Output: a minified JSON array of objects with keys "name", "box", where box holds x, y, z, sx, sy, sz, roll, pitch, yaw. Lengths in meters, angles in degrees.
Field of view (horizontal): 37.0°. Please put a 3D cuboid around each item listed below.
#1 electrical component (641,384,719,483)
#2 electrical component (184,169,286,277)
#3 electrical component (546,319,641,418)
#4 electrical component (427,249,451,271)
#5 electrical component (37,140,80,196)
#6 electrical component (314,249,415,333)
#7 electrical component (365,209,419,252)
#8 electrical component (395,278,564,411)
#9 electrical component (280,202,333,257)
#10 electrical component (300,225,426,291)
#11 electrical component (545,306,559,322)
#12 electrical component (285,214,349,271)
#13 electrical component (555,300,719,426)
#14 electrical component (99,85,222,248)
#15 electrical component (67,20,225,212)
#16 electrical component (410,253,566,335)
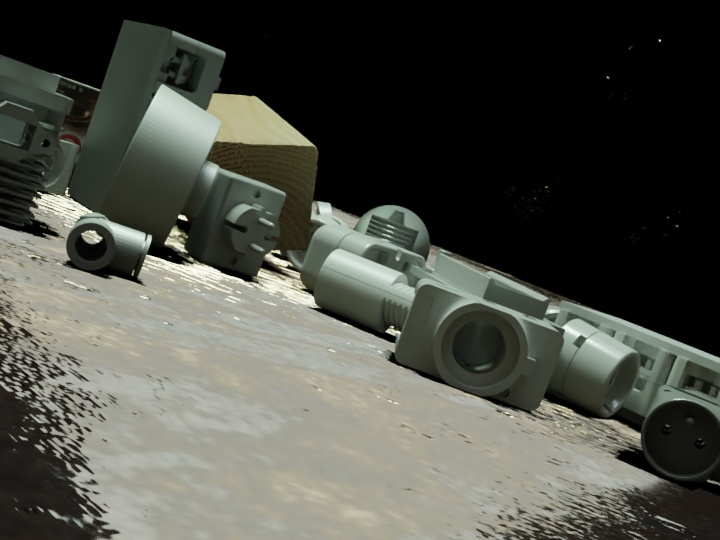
[{"name":"electrical component","box":[0.198,0.098,0.599,0.079,0.043,0.077,22,4,17]},{"name":"electrical component","box":[-0.082,-0.030,0.767,0.047,0.065,0.077,17,5,-33]},{"name":"electrical component","box":[0.156,0.068,0.727,0.047,0.055,0.055,28,8,35]},{"name":"electrical component","box":[0.065,0.012,0.948,0.035,0.061,0.035,20,4,-1]},{"name":"electrical component","box":[-0.263,-0.089,0.839,0.064,0.042,0.081,21,3,29]},{"name":"electrical component","box":[0.014,0.019,0.737,0.081,0.043,0.043,22,4,21]},{"name":"electrical component","box":[0.020,-0.013,0.923,0.043,0.081,0.043,20,4,-2]},{"name":"electrical component","box":[0.070,0.044,0.640,0.089,0.050,0.055,20,4,1]},{"name":"electrical component","box":[-0.053,-0.040,1.037,0.055,0.048,0.066,-10,16,-4]},{"name":"electrical component","box":[0.000,0.000,0.849,0.059,0.053,0.095,23,5,34]},{"name":"electrical component","box":[0.115,0.040,0.885,0.138,0.052,0.073,20,4,1]},{"name":"electrical component","box":[-0.038,-0.022,0.967,0.055,0.055,0.047,21,8,12]},{"name":"electrical component","box":[0.216,0.081,0.772,0.089,0.061,0.150,16,6,-46]},{"name":"electrical component","box":[-0.133,-0.067,0.748,0.060,0.108,0.108,26,3,-12]},{"name":"electrical component","box":[-0.168,-0.114,0.855,0.062,0.150,0.089,16,6,-36]},{"name":"electrical component","box":[0.081,0.032,0.754,0.079,0.063,0.121,19,4,-13]}]
